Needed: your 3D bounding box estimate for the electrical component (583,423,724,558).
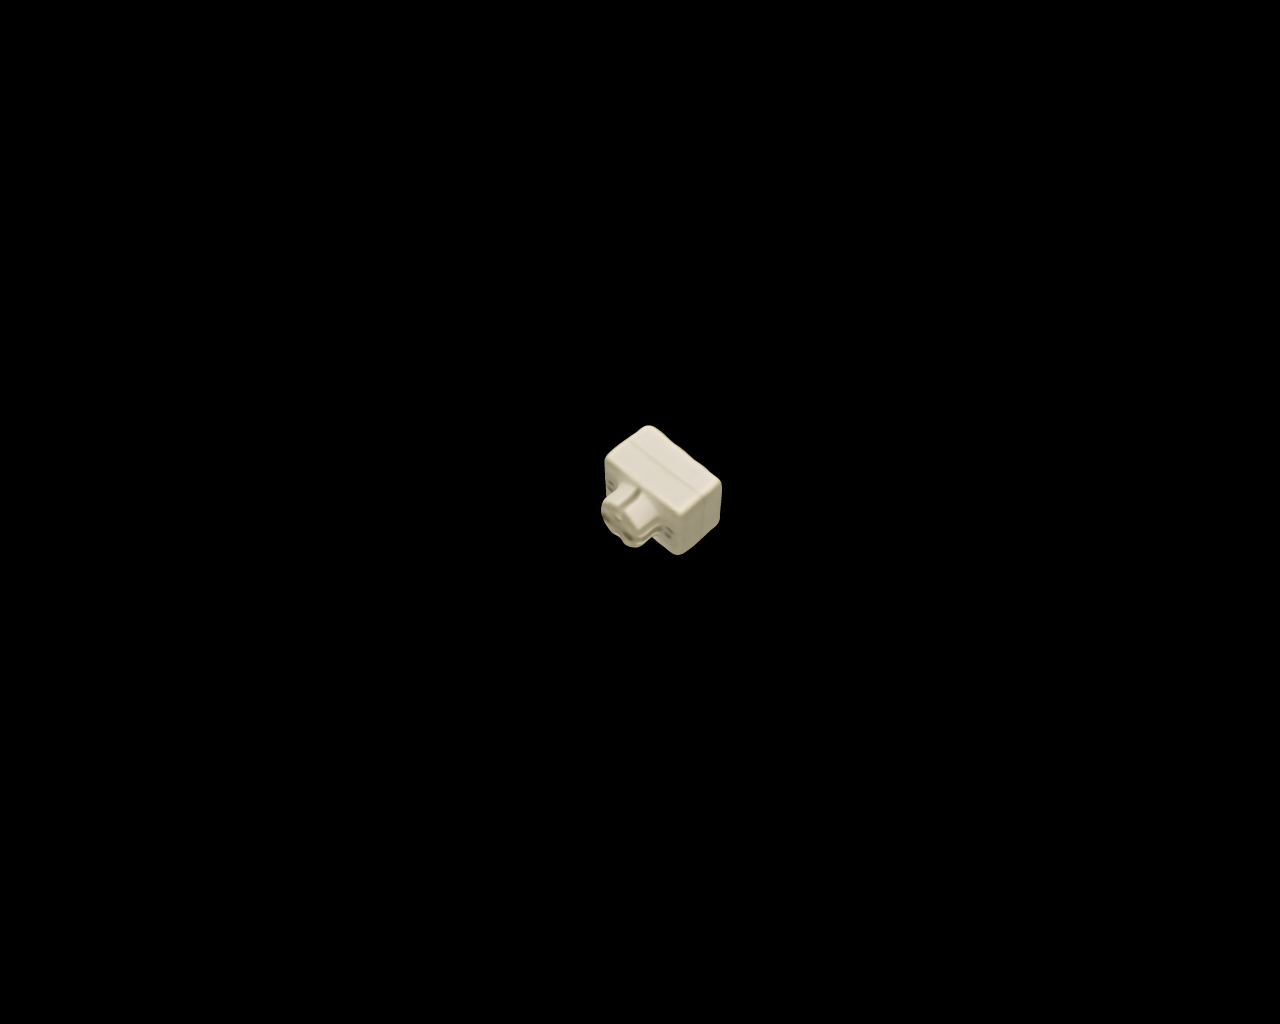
[{"bbox_3d":[0.001,-0.003,0.650,0.077,0.047,0.066,-39,63,-25],"label":"electrical component"}]
